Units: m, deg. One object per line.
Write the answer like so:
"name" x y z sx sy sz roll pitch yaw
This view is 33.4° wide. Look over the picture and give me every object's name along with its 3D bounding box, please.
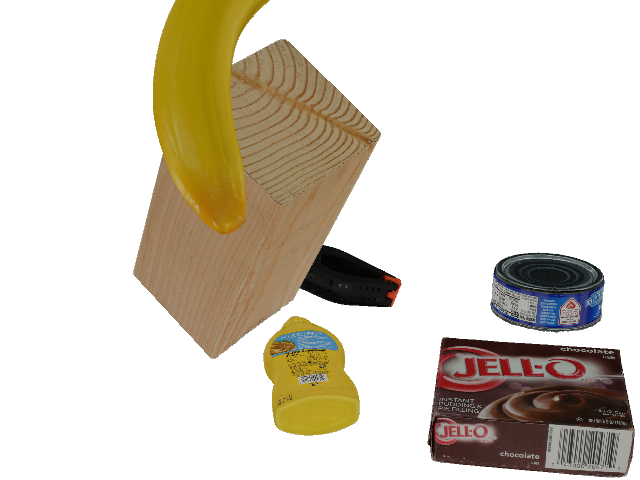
"pudding box" 0.124 0.097 0.634 0.113 0.039 0.090 5 26 8
"mustard bottle" -0.017 0.147 1.249 0.096 0.058 0.191 -7 30 -7
"wood block" -0.049 -0.020 0.698 0.090 0.091 0.206 -36 -15 -32
"banana" -0.047 -0.091 0.527 0.069 0.197 0.037 12 -35 6
"tuna can" 0.177 0.039 0.831 0.086 0.034 0.086 1 19 0
"clamp" -0.022 0.027 1.049 0.210 0.036 0.164 20 20 -5
